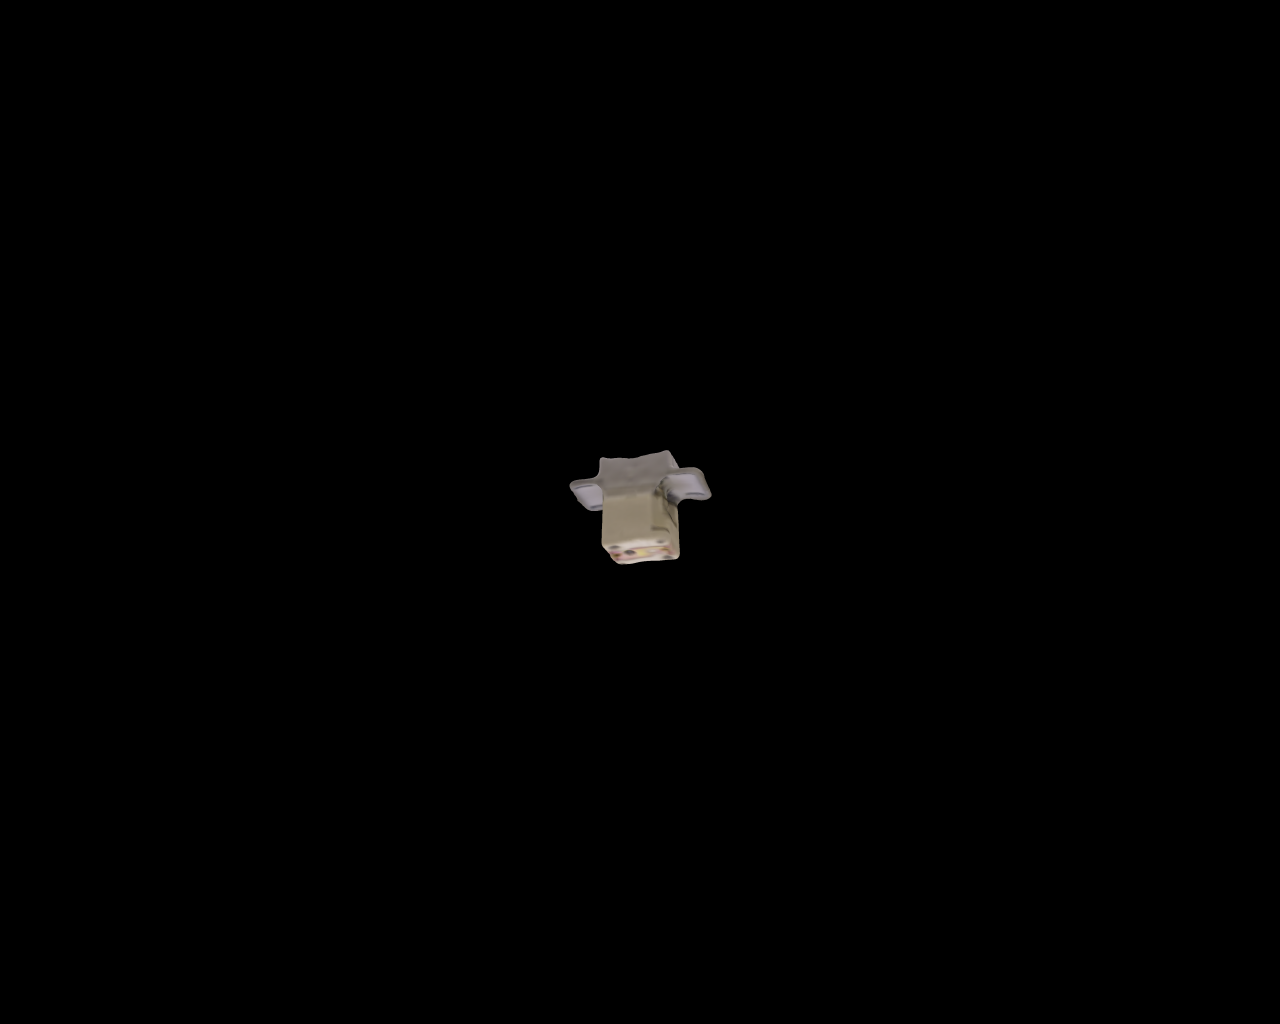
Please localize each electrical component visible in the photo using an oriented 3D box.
[{"bbox_3d":[0.001,-0.003,0.650,0.081,0.064,0.042,-6,-24,14],"label":"electrical component"}]
